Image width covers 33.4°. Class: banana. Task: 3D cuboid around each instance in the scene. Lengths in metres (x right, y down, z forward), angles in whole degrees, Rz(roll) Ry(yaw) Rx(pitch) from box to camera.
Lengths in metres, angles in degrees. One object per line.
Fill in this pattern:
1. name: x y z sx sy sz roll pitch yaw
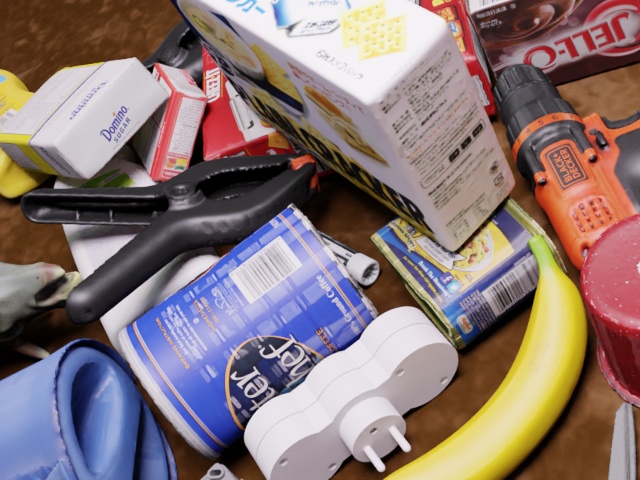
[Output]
1. banana: 0.100 0.095 0.615 0.070 0.037 0.197 32 78 13

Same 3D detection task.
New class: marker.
1. marker: -0.005 0.001 0.770 0.121 0.020 0.020 29 72 41

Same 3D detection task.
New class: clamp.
1. clamp: -0.102 -0.022 0.744 0.209 0.036 0.165 -23 36 -22
2. clamp: -0.135 -0.154 0.951 0.120 0.039 0.171 29 70 34

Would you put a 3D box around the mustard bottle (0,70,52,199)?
1. mustard bottle: -0.308 -0.112 0.997 0.192 0.058 0.096 31 76 41

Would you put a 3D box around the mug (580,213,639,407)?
1. mug: 0.200 0.028 0.594 0.093 0.081 0.117 27 70 40

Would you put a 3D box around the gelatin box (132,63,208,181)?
1. gelatin box: -0.119 -0.092 0.842 0.089 0.030 0.073 -129 54 -61

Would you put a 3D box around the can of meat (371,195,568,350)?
1. can of meat: 0.093 0.009 0.685 0.084 0.057 0.102 -37 46 -1

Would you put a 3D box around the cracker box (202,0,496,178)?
1. cracker box: 0.018 -0.134 0.831 0.214 0.072 0.164 -19 47 15

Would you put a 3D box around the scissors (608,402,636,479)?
1. scissors: 0.135 0.182 0.552 0.096 0.016 0.201 -16 48 16

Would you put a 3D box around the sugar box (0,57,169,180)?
1. sugar box: -0.193 -0.096 0.846 0.093 0.048 0.176 -50 29 -15

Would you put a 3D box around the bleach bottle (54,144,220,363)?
1. bleach bottle: -0.146 -0.013 0.830 0.102 0.068 0.251 -31 43 -3

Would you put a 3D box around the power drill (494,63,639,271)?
1. power drill: 0.217 -0.080 0.690 0.188 0.057 0.184 -26 50 11

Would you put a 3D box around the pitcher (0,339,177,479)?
1. pitcher: -0.226 0.170 0.674 0.243 0.149 0.145 -25 53 13

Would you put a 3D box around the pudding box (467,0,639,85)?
1. pudding box: 0.170 -0.154 0.751 0.114 0.090 0.039 -13 48 20

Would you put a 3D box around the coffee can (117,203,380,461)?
1. coffee can: -0.043 0.059 0.687 0.140 0.102 0.103 -37 46 -3
